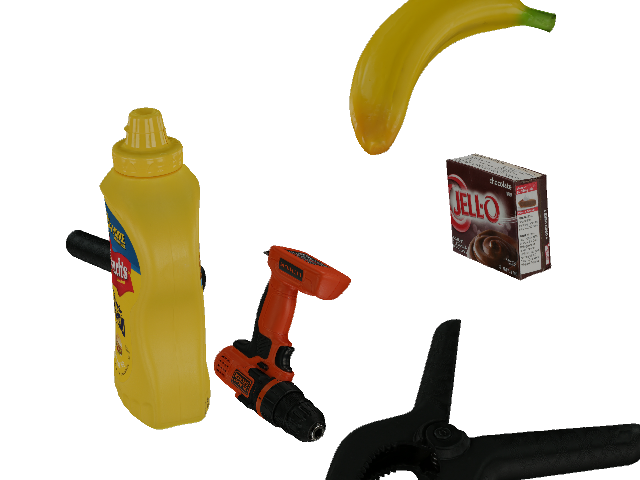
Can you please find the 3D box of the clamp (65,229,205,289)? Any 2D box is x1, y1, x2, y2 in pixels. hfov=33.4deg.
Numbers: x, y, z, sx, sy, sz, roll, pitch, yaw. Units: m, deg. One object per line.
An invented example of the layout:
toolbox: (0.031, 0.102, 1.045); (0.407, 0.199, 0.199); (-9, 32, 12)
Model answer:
clamp: (-0.143, 0.022, 0.956); (0.120, 0.039, 0.172); (-15, 31, -30)

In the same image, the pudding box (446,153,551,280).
pudding box: (0.157, -0.024, 0.951); (0.039, 0.090, 0.114); (-16, 19, -23)

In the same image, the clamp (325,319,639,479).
clamp: (0.071, 0.123, 0.654); (0.209, 0.036, 0.165); (-23, 37, -27)

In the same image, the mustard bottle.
mustard bottle: (-0.101, 0.013, 0.653); (0.058, 0.192, 0.096); (-8, 26, -19)

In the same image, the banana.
banana: (0.068, -0.118, 0.648); (0.070, 0.037, 0.197); (33, 51, 25)

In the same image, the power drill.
power drill: (-0.035, 0.113, 1.206); (0.057, 0.188, 0.185); (14, 11, -46)
